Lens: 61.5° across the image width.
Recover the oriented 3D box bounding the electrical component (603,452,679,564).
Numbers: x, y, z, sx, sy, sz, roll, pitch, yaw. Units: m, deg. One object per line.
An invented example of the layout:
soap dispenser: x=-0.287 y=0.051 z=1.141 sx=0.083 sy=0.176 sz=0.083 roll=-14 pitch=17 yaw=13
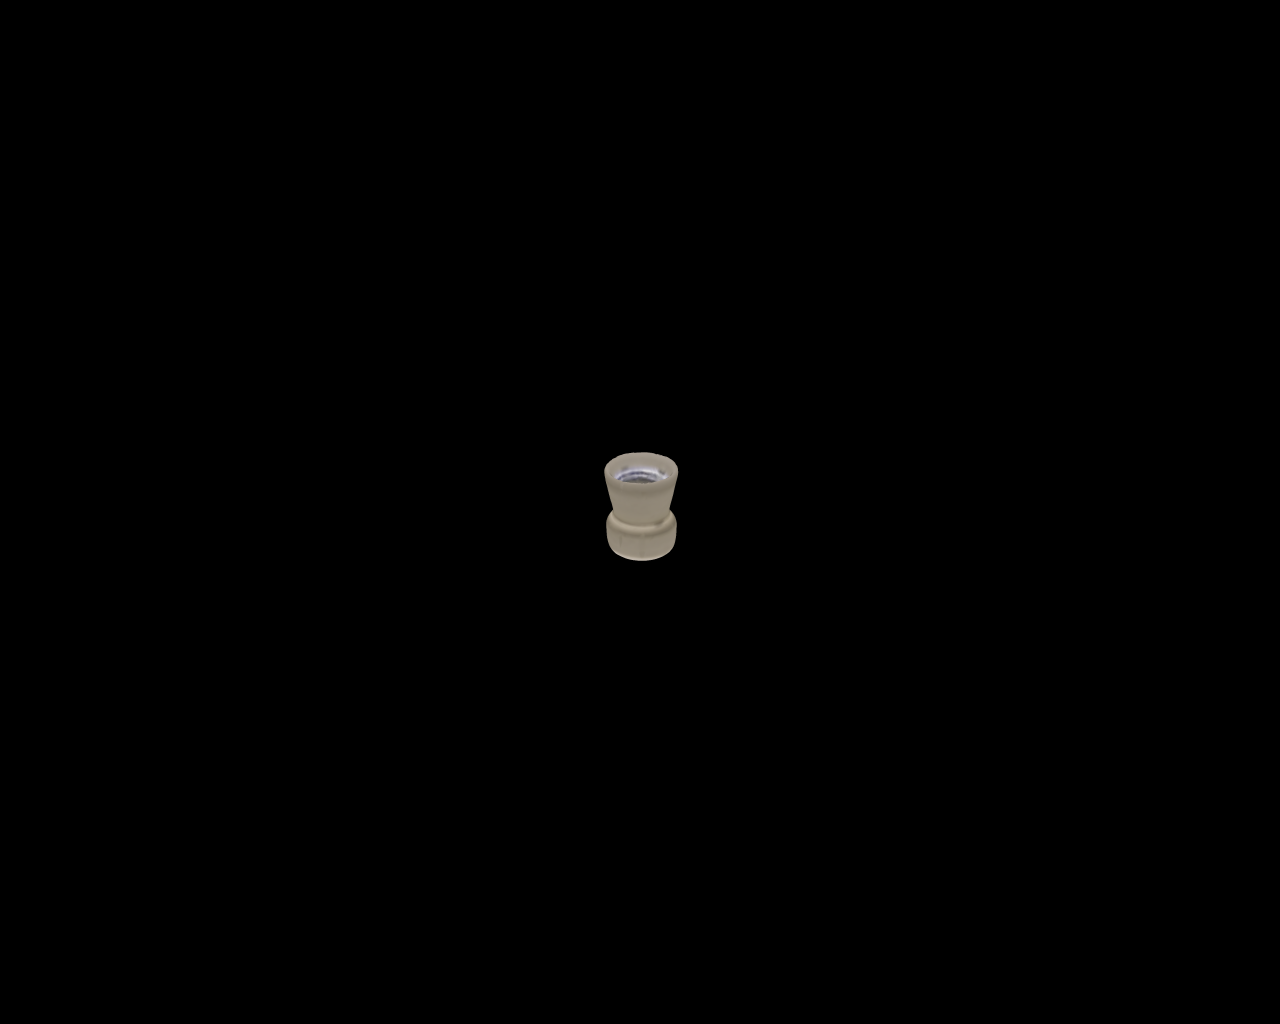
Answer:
electrical component: x=0.001 y=-0.003 z=0.650 sx=0.045 sy=0.055 sz=0.045 roll=0 pitch=28 yaw=0
